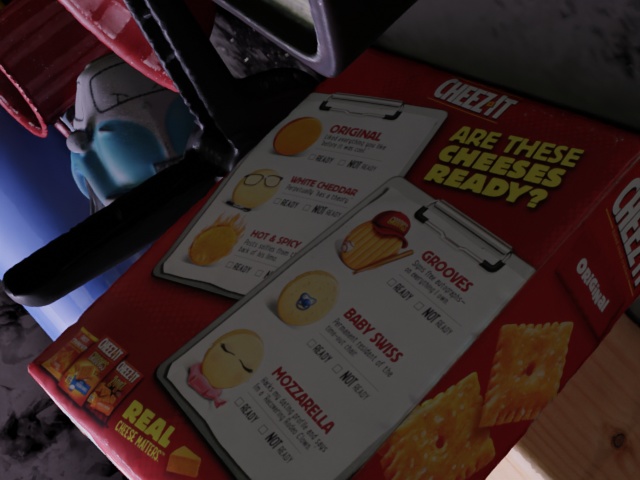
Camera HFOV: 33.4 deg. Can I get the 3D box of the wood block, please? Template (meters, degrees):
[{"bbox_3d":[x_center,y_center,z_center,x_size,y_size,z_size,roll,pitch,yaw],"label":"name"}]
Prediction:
[{"bbox_3d":[0.164,0.133,0.518,0.206,0.090,0.090,46,161,2],"label":"wood block"}]

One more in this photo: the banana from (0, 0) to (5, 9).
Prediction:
[{"bbox_3d":[-0.288,-0.186,0.930,0.070,0.037,0.197,20,149,51],"label":"banana"}]

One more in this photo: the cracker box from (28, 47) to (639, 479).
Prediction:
[{"bbox_3d":[0.012,0.030,0.433,0.164,0.213,0.072,29,158,44],"label":"cracker box"}]

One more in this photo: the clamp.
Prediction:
[{"bbox_3d":[-0.054,-0.035,0.524,0.036,0.165,0.209,35,-166,35],"label":"clamp"}]

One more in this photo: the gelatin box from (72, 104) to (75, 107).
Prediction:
[{"bbox_3d":[-0.184,-0.108,0.878,0.089,0.030,0.073,52,161,-19],"label":"gelatin box"}]

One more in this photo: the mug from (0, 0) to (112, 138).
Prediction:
[{"bbox_3d":[-0.191,-0.126,0.769,0.117,0.081,0.093,52,161,-17],"label":"mug"}]

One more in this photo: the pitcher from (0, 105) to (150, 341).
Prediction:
[{"bbox_3d":[-0.234,-0.030,0.869,0.243,0.145,0.149,51,-159,8],"label":"pitcher"}]

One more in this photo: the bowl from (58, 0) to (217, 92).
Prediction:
[{"bbox_3d":[-0.105,-0.151,0.546,0.162,0.055,0.162,41,169,10],"label":"bowl"}]

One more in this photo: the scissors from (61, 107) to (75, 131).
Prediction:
[{"bbox_3d":[-0.166,-0.090,0.820,0.202,0.096,0.016,54,143,22],"label":"scissors"}]
